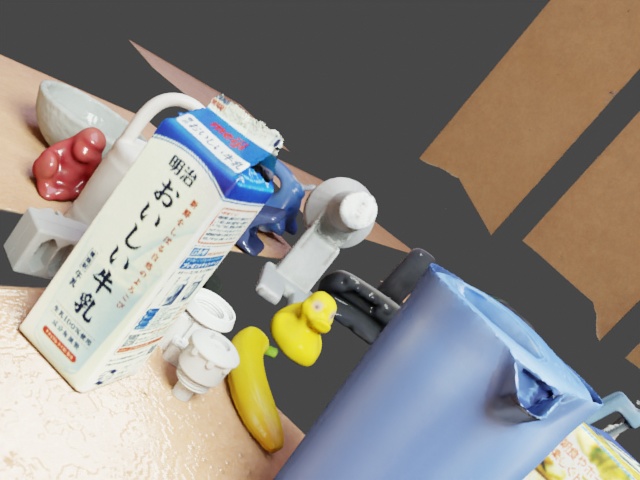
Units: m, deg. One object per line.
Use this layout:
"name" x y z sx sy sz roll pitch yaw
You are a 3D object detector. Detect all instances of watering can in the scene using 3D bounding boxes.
"watering can" -0.184 -0.068 0.627 0.101 0.194 0.172 26 16 -49

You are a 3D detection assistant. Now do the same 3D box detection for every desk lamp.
"desk lamp" 0.008 0.003 0.900 0.118 0.213 0.203 36 11 -9

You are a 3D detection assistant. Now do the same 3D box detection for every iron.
"iron" -0.135 -0.122 1.146 0.258 0.141 0.119 40 11 10

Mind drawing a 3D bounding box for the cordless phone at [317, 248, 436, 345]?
"cordless phone" 0.098 0.070 0.989 0.148 0.185 0.094 34 11 -19

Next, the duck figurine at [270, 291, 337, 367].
"duck figurine" -0.014 0.104 0.752 0.078 0.086 0.104 34 12 -21

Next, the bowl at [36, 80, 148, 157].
"bowl" -0.326 -0.145 0.801 0.168 0.074 0.167 36 11 -8

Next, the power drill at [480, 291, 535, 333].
"power drill" 0.233 0.174 0.934 0.076 0.208 0.229 35 11 -16

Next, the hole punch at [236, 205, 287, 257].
"hole punch" -0.120 -0.037 0.980 0.101 0.091 0.108 37 11 -3

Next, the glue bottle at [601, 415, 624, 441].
"glue bottle" 0.473 0.369 0.997 0.037 0.173 0.078 44 12 30

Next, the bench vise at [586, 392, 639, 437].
"bench vise" 0.374 0.294 0.864 0.207 0.219 0.122 40 11 9

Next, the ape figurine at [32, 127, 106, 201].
"ape figurine" -0.286 -0.093 0.672 0.078 0.092 0.076 30 13 -35
